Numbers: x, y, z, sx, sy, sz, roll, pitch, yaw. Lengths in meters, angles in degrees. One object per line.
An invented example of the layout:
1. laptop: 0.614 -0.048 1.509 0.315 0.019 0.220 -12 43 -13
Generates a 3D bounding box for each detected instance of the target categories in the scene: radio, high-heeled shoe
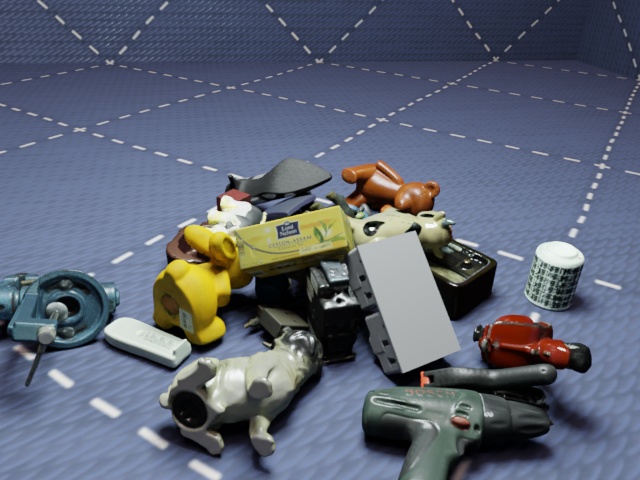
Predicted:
1. radio: 0.198 0.042 0.983 0.131 0.073 0.230 -20 37 -34
2. high-heeled shoe: -0.092 -0.109 1.173 0.249 0.145 0.086 3 71 8

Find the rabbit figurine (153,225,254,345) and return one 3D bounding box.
1. rabbit figurine: -0.177 0.056 0.854 0.122 0.162 0.173 11 25 37

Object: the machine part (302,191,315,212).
1. machine part: -0.034 -0.090 1.213 0.039 0.084 0.139 -28 24 -2

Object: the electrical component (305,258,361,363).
1. electrical component: 0.016 0.099 0.807 0.058 0.134 0.115 -8 33 -16

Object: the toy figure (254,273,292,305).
1. toy figure: -0.080 0.051 0.954 0.058 0.064 0.154 -33 23 23

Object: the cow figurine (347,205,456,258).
1. cow figurine: 0.143 -0.012 0.918 0.195 0.085 0.127 -13 26 -31

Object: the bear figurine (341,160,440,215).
1. bear figurine: 0.156 -0.094 1.188 0.132 0.120 0.196 -28 46 -37

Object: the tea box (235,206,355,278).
1. tea box: -0.035 0.006 0.843 0.170 0.068 0.098 -13 -14 8

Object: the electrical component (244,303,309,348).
1. electrical component: -0.066 0.135 0.832 0.102 0.045 0.078 33 13 38

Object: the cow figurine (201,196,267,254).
1. cow figurine: -0.154 -0.016 0.960 0.098 0.068 0.167 13 28 3

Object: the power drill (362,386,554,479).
1. power drill: 0.155 0.247 0.610 0.232 0.085 0.207 7 33 12

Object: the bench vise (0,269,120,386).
1. bench vise: -0.405 0.099 0.768 0.223 0.128 0.241 11 6 -23

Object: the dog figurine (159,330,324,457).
1. dog figurine: -0.095 0.179 0.714 0.172 0.121 0.190 13 17 12

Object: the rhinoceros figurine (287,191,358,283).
1. rhinoceros figurine: -0.002 -0.003 0.959 0.073 0.112 0.190 -29 17 49

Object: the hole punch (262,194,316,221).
1. hole punch: -0.072 -0.046 1.111 0.116 0.092 0.142 15 34 28

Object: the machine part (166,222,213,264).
1. machine part: -0.195 0.025 1.002 0.179 0.056 0.179 3 28 -2

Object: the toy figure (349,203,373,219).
1. toy figure: 0.039 -0.020 1.077 0.180 0.082 0.089 -20 35 -39

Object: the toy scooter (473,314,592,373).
1. toy scooter: 0.269 0.144 0.749 0.135 0.075 0.184 6 -2 -7
